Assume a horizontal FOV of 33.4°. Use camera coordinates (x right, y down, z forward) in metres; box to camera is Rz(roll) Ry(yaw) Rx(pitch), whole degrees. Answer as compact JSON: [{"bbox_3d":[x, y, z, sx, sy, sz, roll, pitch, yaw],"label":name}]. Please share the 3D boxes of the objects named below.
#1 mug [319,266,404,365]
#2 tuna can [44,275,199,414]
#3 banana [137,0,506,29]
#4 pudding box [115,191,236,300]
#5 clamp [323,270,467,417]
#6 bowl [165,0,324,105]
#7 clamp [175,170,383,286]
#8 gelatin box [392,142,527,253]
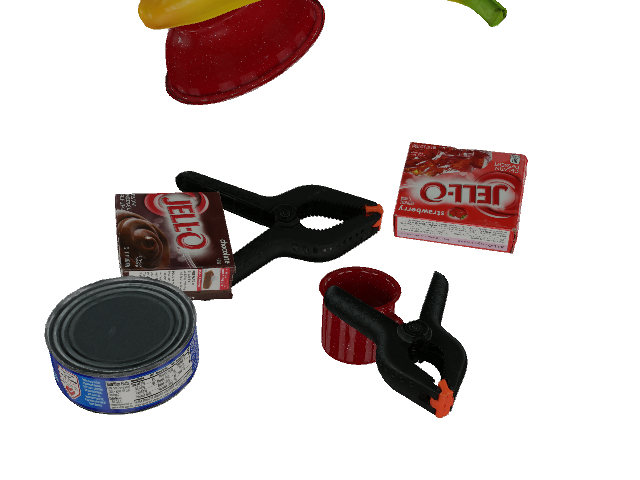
[{"bbox_3d":[0.052,0.092,1.215,0.117,0.081,0.093,26,37,35],"label":"mug"},{"bbox_3d":[-0.113,0.060,0.616,0.086,0.034,0.086,-1,37,1],"label":"tuna can"},{"bbox_3d":[0.000,-0.146,0.576,0.197,0.069,0.037,-4,-41,-8],"label":"banana"},{"bbox_3d":[-0.121,0.003,0.879,0.090,0.039,0.113,-3,38,-12],"label":"pudding box"},{"bbox_3d":[0.089,0.085,0.951,0.120,0.039,0.172,-18,44,-17],"label":"clamp"},{"bbox_3d":[-0.080,-0.193,0.956,0.162,0.162,0.055,0,-44,35],"label":"bowl"},{"bbox_3d":[-0.040,-0.007,1.062,0.210,0.164,0.036,0,-42,-6],"label":"clamp"},{"bbox_3d":[0.103,-0.033,0.779,0.089,0.073,0.030,8,-37,11],"label":"gelatin box"}]
